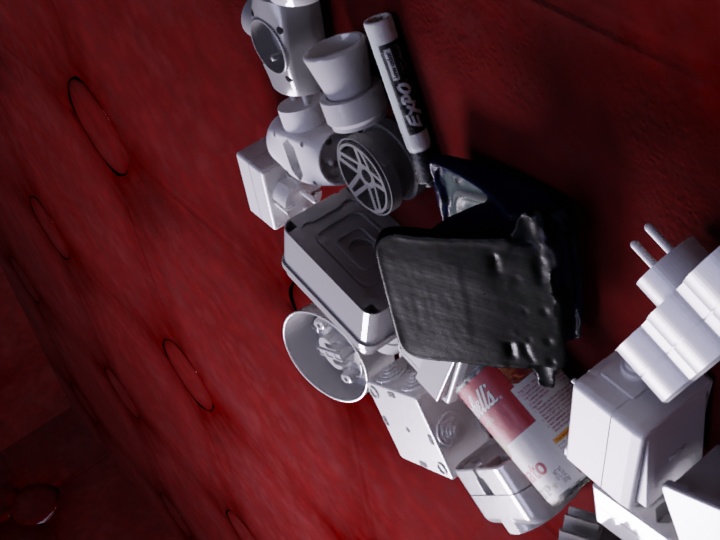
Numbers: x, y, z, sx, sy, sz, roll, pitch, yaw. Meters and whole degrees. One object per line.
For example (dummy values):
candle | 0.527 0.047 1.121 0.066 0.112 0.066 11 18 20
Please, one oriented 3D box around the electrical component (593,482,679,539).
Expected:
electrical component | 0.193 0.166 0.697 0.066 0.047 0.076 34 148 44

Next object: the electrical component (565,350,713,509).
electrical component | 0.165 0.086 0.628 0.061 0.062 0.096 40 153 35

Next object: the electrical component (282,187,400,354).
electrical component | 0.000 0.000 0.830 0.113 0.078 0.057 45 152 26

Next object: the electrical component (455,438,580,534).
electrical component | 0.123 0.162 0.827 0.059 0.054 0.095 57 158 -1

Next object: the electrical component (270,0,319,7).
electrical component | -0.034 -0.203 0.671 0.079 0.044 0.077 39 152 38

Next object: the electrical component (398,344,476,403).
electrical component | 0.066 0.051 0.786 0.061 0.061 0.096 47 156 22

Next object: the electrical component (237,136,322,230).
electrical component | -0.058 -0.067 0.898 0.077 0.047 0.065 39 152 37

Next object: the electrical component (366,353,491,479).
electrical component | 0.058 0.123 0.915 0.100 0.048 0.099 9 128 60

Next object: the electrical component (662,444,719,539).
electrical component | 0.229 0.154 0.605 0.100 0.048 0.099 17 135 58

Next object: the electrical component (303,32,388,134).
electrical component | -0.009 -0.126 0.723 0.045 0.045 0.055 24 141 53

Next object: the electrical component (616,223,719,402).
electrical component | 0.164 0.008 0.537 0.073 0.052 0.138 50 157 15

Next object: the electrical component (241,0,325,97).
electrical component | -0.058 -0.174 0.760 0.079 0.044 0.077 40 152 36

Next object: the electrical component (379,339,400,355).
electrical component | 0.028 0.045 0.883 0.044 0.044 0.065 51 162 13

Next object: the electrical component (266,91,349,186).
electrical component | -0.039 -0.108 0.809 0.077 0.043 0.079 27 143 51

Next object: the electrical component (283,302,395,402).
electrical component | -0.017 0.069 0.975 0.099 0.064 0.099 45 155 27
